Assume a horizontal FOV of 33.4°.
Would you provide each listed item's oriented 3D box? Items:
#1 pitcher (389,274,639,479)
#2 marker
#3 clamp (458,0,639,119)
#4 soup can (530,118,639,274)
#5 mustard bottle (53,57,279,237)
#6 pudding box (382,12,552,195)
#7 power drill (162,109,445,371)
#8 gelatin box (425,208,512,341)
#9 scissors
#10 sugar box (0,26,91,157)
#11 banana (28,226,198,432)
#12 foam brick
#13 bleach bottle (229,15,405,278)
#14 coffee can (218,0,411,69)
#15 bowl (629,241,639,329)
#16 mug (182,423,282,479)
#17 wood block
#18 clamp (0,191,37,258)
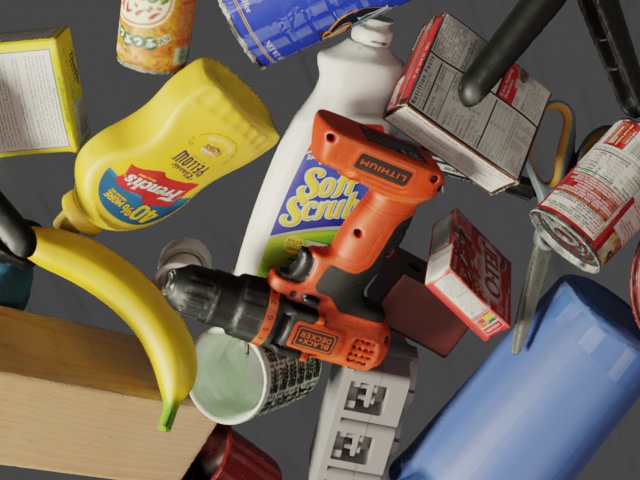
[{"bbox_3d":[0.184,0.153,0.911,0.145,0.149,0.243,36,108,2],"label":"pitcher"},{"bbox_3d":[0.121,-0.056,0.862,0.121,0.020,0.020,16,114,-7],"label":"marker"},{"bbox_3d":[0.176,-0.186,0.765,0.164,0.036,0.210,-7,109,-24],"label":"clamp"},{"bbox_3d":[0.218,-0.034,0.807,0.102,0.069,0.068,-46,109,-7],"label":"soup can"},{"bbox_3d":[-0.133,-0.059,0.835,0.192,0.058,0.096,-33,144,16],"label":"mustard bottle"},{"bbox_3d":[0.111,-0.102,0.799,0.113,0.090,0.039,32,157,-17],"label":"pudding box"},{"bbox_3d":[-0.005,0.001,0.799,0.184,0.057,0.188,18,112,-20],"label":"power drill"},{"bbox_3d":[0.122,0.026,0.862,0.030,0.089,0.073,-36,111,30],"label":"gelatin box"},{"bbox_3d":[0.199,-0.010,0.849,0.096,0.016,0.202,-1,95,-10],"label":"scissors"},{"bbox_3d":[-0.276,-0.110,0.829,0.176,0.048,0.093,-3,115,6],"label":"sugar box"},{"bbox_3d":[-0.156,0.054,0.837,0.198,0.069,0.037,50,143,1],"label":"banana"},{"bbox_3d":[0.085,0.052,0.895,0.078,0.053,0.051,28,113,-13],"label":"foam brick"},{"bbox_3d":[0.002,-0.057,0.841,0.102,0.068,0.251,13,113,-8],"label":"bleach bottle"},{"bbox_3d":[0.001,-0.195,0.752,0.140,0.103,0.103,-23,113,11],"label":"coffee can"},{"bbox_3d":[0.319,0.033,0.800,0.162,0.055,0.162,-1,101,-8],"label":"bowl"},{"bbox_3d":[-0.096,0.213,0.958,0.117,0.093,0.081,-8,139,44],"label":"mug"},{"bbox_3d":[-0.196,0.129,0.870,0.205,0.090,0.091,18,114,-36],"label":"wood block"},{"bbox_3d":[-0.293,-0.052,0.803,0.120,0.039,0.171,-17,99,14],"label":"clamp"}]
